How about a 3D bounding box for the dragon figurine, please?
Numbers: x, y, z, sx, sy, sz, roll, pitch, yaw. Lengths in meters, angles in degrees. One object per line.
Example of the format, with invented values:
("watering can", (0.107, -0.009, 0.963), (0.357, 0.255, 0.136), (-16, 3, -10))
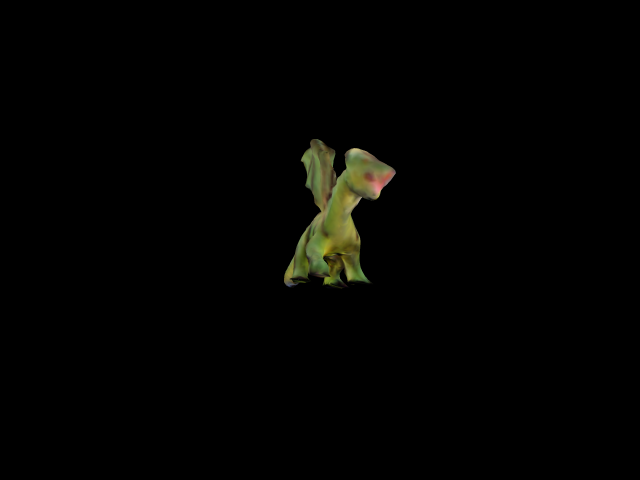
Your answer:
("dragon figurine", (0.003, -0.043, 0.850), (0.122, 0.244, 0.407), (4, -8, -23))
